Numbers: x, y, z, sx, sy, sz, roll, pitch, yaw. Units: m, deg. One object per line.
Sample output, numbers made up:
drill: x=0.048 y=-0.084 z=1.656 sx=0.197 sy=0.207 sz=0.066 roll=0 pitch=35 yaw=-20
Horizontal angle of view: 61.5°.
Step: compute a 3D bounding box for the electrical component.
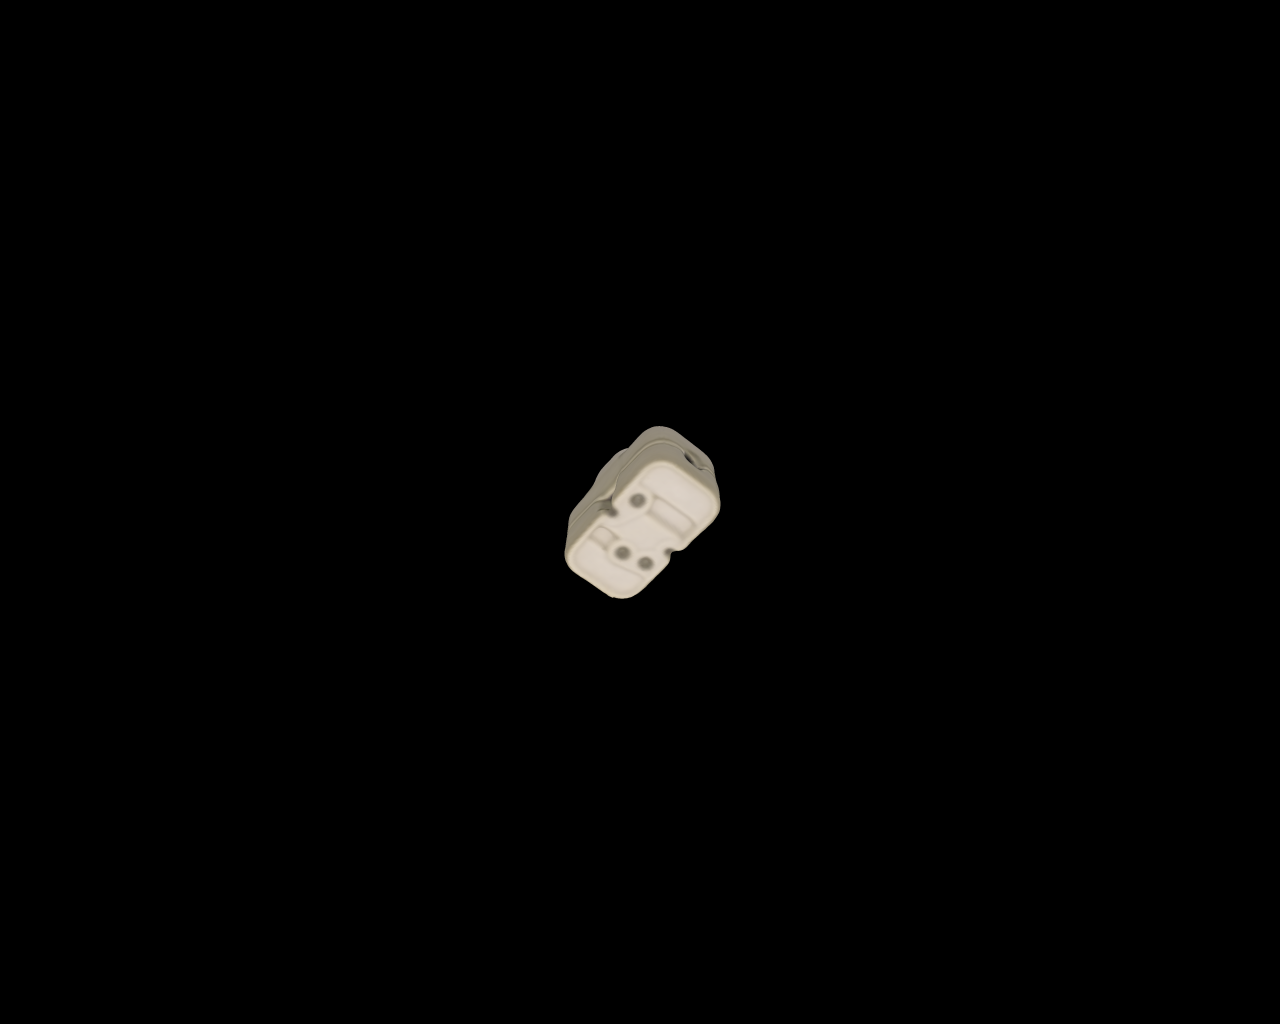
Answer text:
electrical component: x=0.001 y=-0.003 z=0.650 sx=0.053 sy=0.095 sz=0.059 roll=36 pitch=24 yaw=-18
